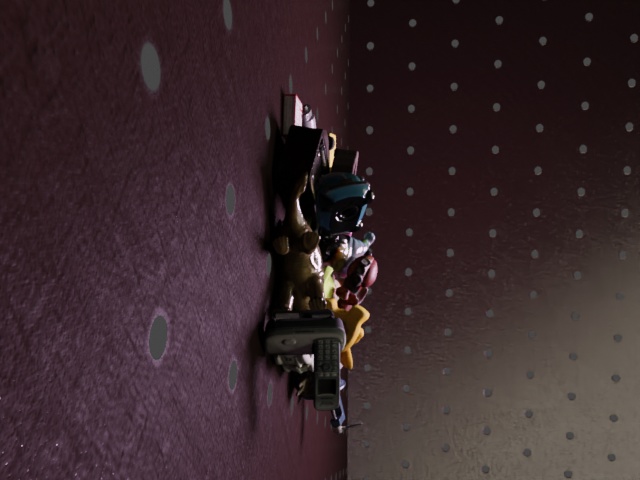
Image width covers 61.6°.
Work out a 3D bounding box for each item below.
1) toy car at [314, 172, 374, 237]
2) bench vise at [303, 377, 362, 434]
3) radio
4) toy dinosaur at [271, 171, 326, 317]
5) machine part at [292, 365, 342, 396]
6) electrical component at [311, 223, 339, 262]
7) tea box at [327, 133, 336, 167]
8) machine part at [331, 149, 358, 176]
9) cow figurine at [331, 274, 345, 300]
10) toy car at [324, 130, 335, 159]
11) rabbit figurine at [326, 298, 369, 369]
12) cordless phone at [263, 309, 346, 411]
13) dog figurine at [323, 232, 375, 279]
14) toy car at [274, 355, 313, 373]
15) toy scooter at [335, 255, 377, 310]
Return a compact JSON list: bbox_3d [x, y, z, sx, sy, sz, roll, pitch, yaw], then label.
[{"bbox_3d":[0.039,-0.083,1.085,0.161,0.109,0.103,96,-21,-55],"label":"toy car"},{"bbox_3d":[0.025,0.403,1.476,0.223,0.129,0.240,-18,91,-75],"label":"bench vise"},{"bbox_3d":[-0.030,-0.137,1.137,0.229,0.073,0.131,79,24,-72],"label":"radio"},{"bbox_3d":[-0.036,0.079,1.093,0.199,0.105,0.470,-84,177,-63],"label":"toy dinosaur"},{"bbox_3d":[0.003,0.313,1.329,0.243,0.079,0.079,-26,119,-60],"label":"machine part"},{"bbox_3d":[-0.003,-0.004,1.341,0.134,0.058,0.115,-53,-162,42],"label":"electrical component"},{"bbox_3d":[0.007,-0.259,1.560,0.169,0.068,0.098,-53,144,-77],"label":"tea box"},{"bbox_3d":[0.049,-0.125,1.258,0.179,0.056,0.179,8,91,-85],"label":"machine part"},{"bbox_3d":[0.010,0.144,1.498,0.194,0.127,0.085,28,61,-67],"label":"cow figurine"},{"bbox_3d":[-0.004,-0.194,1.441,0.089,0.053,0.202,-7,98,-40],"label":"toy car"},{"bbox_3d":[0.053,0.220,1.270,0.173,0.122,0.162,43,52,-81],"label":"rabbit figurine"},{"bbox_3d":[-0.028,0.222,0.973,0.089,0.147,0.184,-115,-156,-78],"label":"cordless phone"},{"bbox_3d":[0.055,0.054,1.476,0.219,0.109,0.191,-35,140,-54],"label":"dog figurine"},{"bbox_3d":[-0.048,0.242,1.110,0.201,0.074,0.056,75,14,-66],"label":"toy car"},{"bbox_3d":[0.086,0.114,1.363,0.184,0.075,0.135,-60,167,-8],"label":"toy scooter"}]
